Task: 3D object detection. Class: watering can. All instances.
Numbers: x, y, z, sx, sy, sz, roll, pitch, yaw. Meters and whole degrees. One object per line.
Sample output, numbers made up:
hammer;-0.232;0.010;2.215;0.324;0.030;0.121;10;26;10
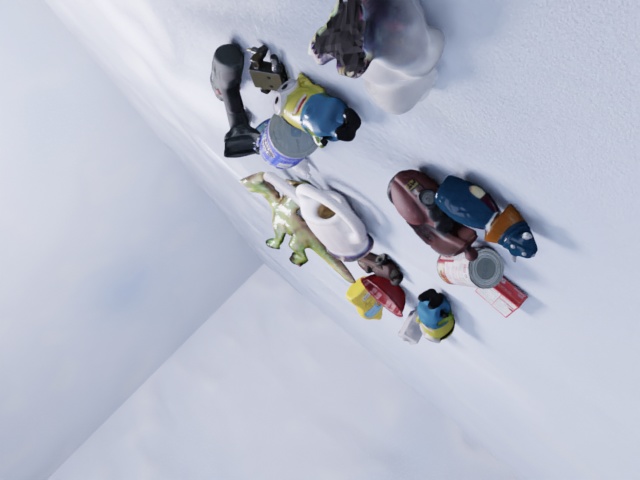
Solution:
watering can;0.004;-0.064;1.266;0.351;0.105;0.220;30;162;47

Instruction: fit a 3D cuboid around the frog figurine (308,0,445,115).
frog figurine;0.083;-0.206;0.570;0.159;0.122;0.138;8;-176;-39

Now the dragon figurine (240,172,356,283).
dragon figurine;-0.047;-0.055;1.413;0.412;0.124;0.237;31;142;13
